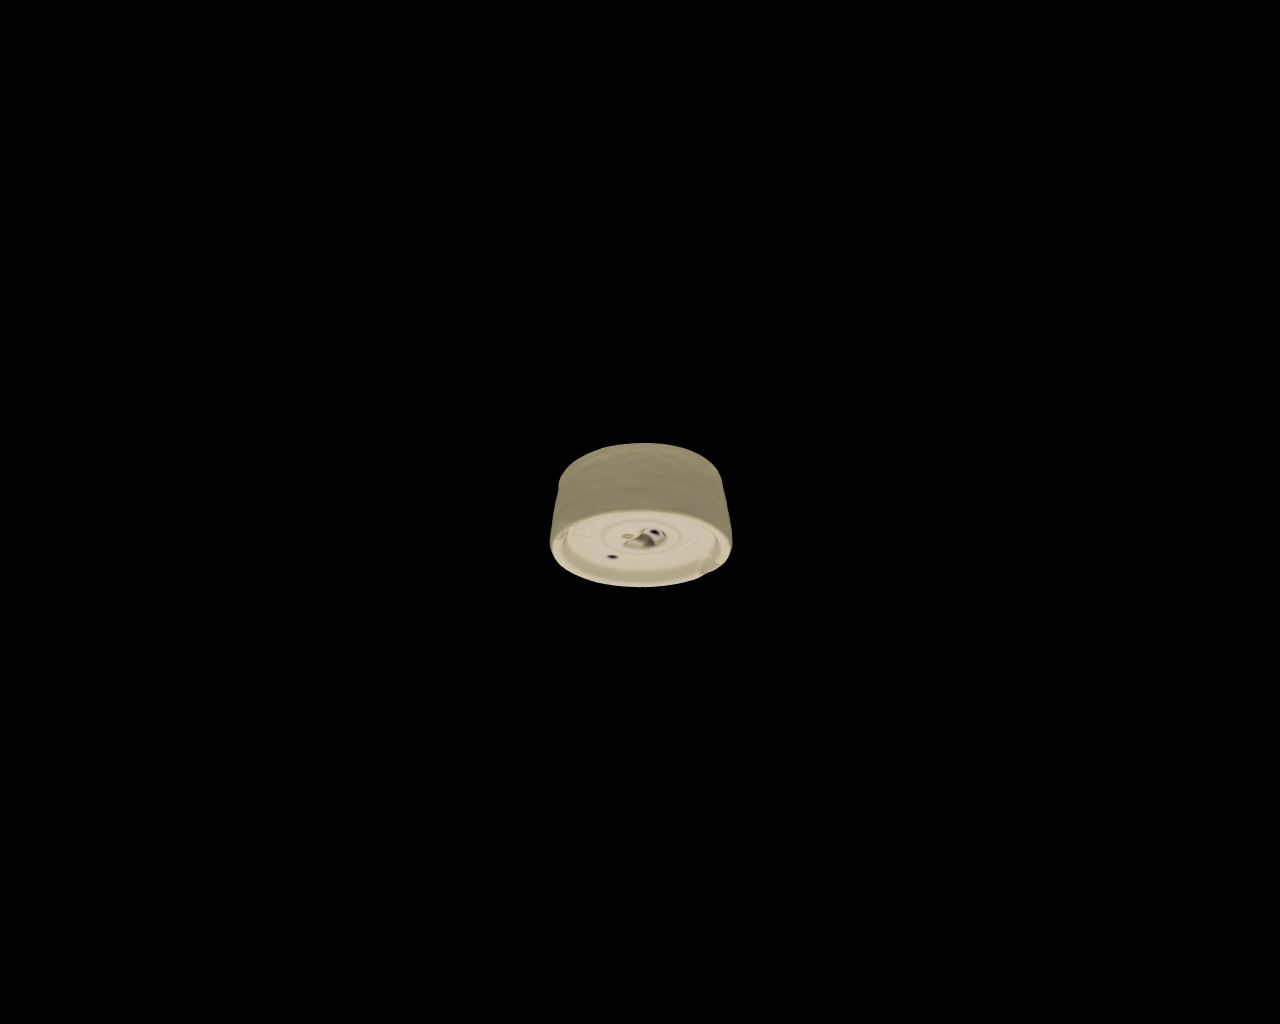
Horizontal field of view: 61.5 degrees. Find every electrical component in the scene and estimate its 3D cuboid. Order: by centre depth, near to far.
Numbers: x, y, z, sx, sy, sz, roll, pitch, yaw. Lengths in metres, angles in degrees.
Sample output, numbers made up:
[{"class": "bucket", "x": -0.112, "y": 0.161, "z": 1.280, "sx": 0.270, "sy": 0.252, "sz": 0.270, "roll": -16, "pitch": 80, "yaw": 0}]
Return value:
[{"class": "electrical component", "x": 0.001, "y": -0.003, "z": 0.650, "sx": 0.108, "sy": 0.060, "sz": 0.108, "roll": 0, "pitch": -28, "yaw": 0}]
